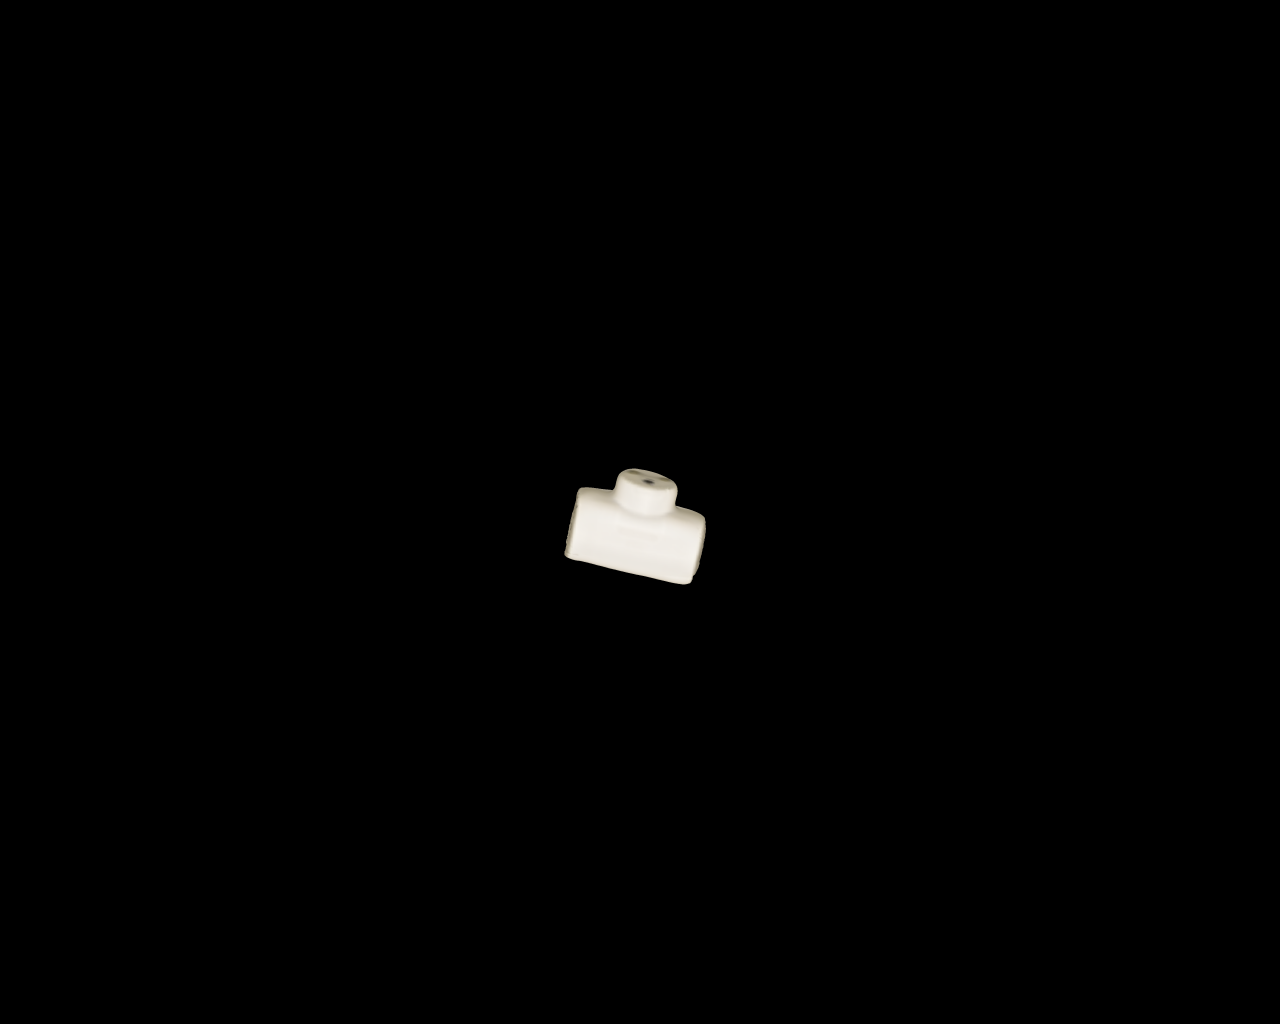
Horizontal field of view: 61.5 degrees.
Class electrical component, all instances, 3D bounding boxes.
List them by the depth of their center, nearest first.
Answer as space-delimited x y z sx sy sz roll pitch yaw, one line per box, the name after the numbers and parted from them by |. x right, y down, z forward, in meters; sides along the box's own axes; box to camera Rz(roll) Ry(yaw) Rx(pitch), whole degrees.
0.001 -0.003 0.650 0.077 0.079 0.043 13 16 -4 | electrical component
